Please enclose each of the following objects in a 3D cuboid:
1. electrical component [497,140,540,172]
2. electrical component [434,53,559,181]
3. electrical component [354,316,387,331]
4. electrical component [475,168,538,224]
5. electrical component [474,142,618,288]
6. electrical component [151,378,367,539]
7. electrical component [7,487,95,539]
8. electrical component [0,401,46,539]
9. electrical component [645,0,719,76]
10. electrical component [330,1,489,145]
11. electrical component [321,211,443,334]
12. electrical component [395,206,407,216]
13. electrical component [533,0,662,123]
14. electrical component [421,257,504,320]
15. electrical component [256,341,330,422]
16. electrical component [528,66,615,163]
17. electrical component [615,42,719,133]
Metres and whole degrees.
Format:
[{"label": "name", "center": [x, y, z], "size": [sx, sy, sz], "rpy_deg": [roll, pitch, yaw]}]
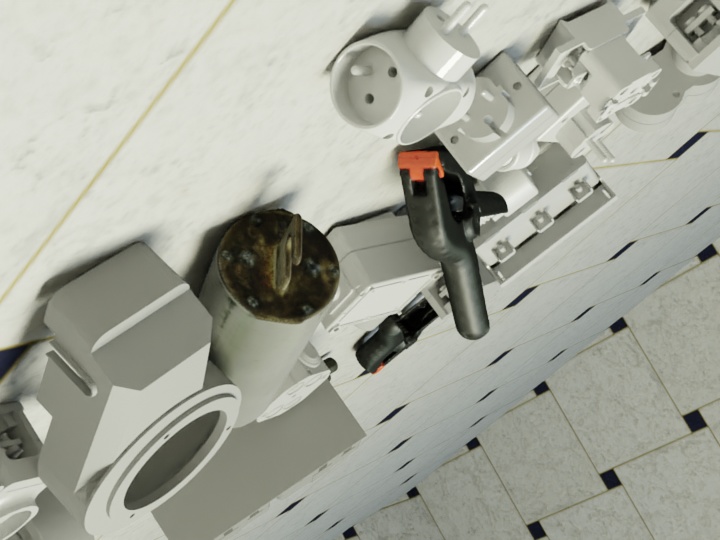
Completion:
[{"label": "electrical component", "center": [0.102, -0.088, 0.779], "size": [0.061, 0.035, 0.035], "rpy_deg": [-17, 156, -46]}, {"label": "electrical component", "center": [0.078, -0.097, 0.668], "size": [0.066, 0.047, 0.077], "rpy_deg": [-40, 165, 14]}, {"label": "electrical component", "center": [0.017, 0.017, 0.901], "size": [0.078, 0.040, 0.040], "rpy_deg": [-45, 163, 30]}, {"label": "electrical component", "center": [0.108, -0.059, 0.871], "size": [0.078, 0.040, 0.040], "rpy_deg": [-38, 165, 9]}, {"label": "electrical component", "center": [0.144, -0.055, 0.915], "size": [0.121, 0.078, 0.063], "rpy_deg": [-39, 143, 9]}, {"label": "electrical component", "center": [-0.102, 0.159, 0.943], "size": [0.186, 0.105, 0.060], "rpy_deg": [-32, 165, -15]}, {"label": "electrical component", "center": [-0.233, 0.190, 0.746], "size": [0.108, 0.108, 0.060], "rpy_deg": [-44, 170, 28]}, {"label": "electrical component", "center": [-0.252, 0.130, 0.598], "size": [0.089, 0.061, 0.150], "rpy_deg": [-40, 165, 16]}, {"label": "electrical component", "center": [0.280, -0.211, 0.747], "size": [0.150, 0.061, 0.089], "rpy_deg": [-44, 164, 28]}, {"label": "electrical component", "center": [0.035, -0.106, 0.548], "size": [0.079, 0.044, 0.077], "rpy_deg": [-46, 163, 30]}, {"label": "electrical component", "center": [0.000, 0.000, 0.781], "size": [0.096, 0.061, 0.061], "rpy_deg": [-13, 155, -45]}, {"label": "electrical component", "center": [0.048, -0.025, 0.828], "size": [0.040, 0.046, 0.040], "rpy_deg": [-34, 165, -10]}, {"label": "electrical component", "center": [0.157, -0.135, 0.701], "size": [0.081, 0.063, 0.042], "rpy_deg": [-29, 163, -26]}, {"label": "electrical component", "center": [0.098, 0.002, 1.007], "size": [0.089, 0.055, 0.050], "rpy_deg": [-18, 157, -51]}, {"label": "electrical component", "center": [-0.069, 0.085, 0.896], "size": [0.080, 0.051, 0.080], "rpy_deg": [-34, 165, -10]}, {"label": "electrical component", "center": [0.151, -0.105, 0.754], "size": [0.047, 0.076, 0.066], "rpy_deg": [-43, 164, 26]}, {"label": "electrical component", "center": [0.270, -0.172, 0.865], "size": [0.138, 0.052, 0.073], "rpy_deg": [-35, 165, -5]}]
